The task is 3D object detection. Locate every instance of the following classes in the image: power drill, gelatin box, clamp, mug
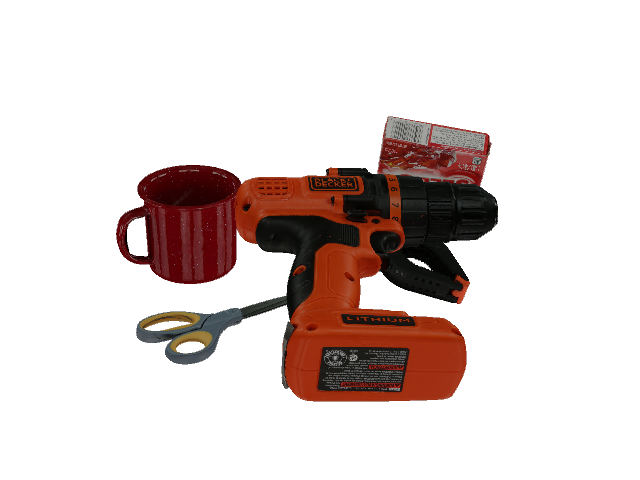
[{"bbox_3d":[0.039,0.021,0.686,0.184,0.057,0.187,-1,35,-6],"label":"power drill"},{"bbox_3d":[0.094,-0.064,0.908,0.089,0.030,0.073,11,-36,4],"label":"gelatin box"},{"bbox_3d":[0.076,0.009,1.240,0.164,0.036,0.210,-25,53,-40],"label":"clamp"},{"bbox_3d":[-0.128,-0.011,0.965,0.117,0.081,0.093,-15,32,-28],"label":"mug"}]

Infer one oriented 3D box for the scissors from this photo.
[{"bbox_3d":[-0.095,0.093,1.149,0.201,0.016,0.096,-6,31,-22],"label":"scissors"}]
